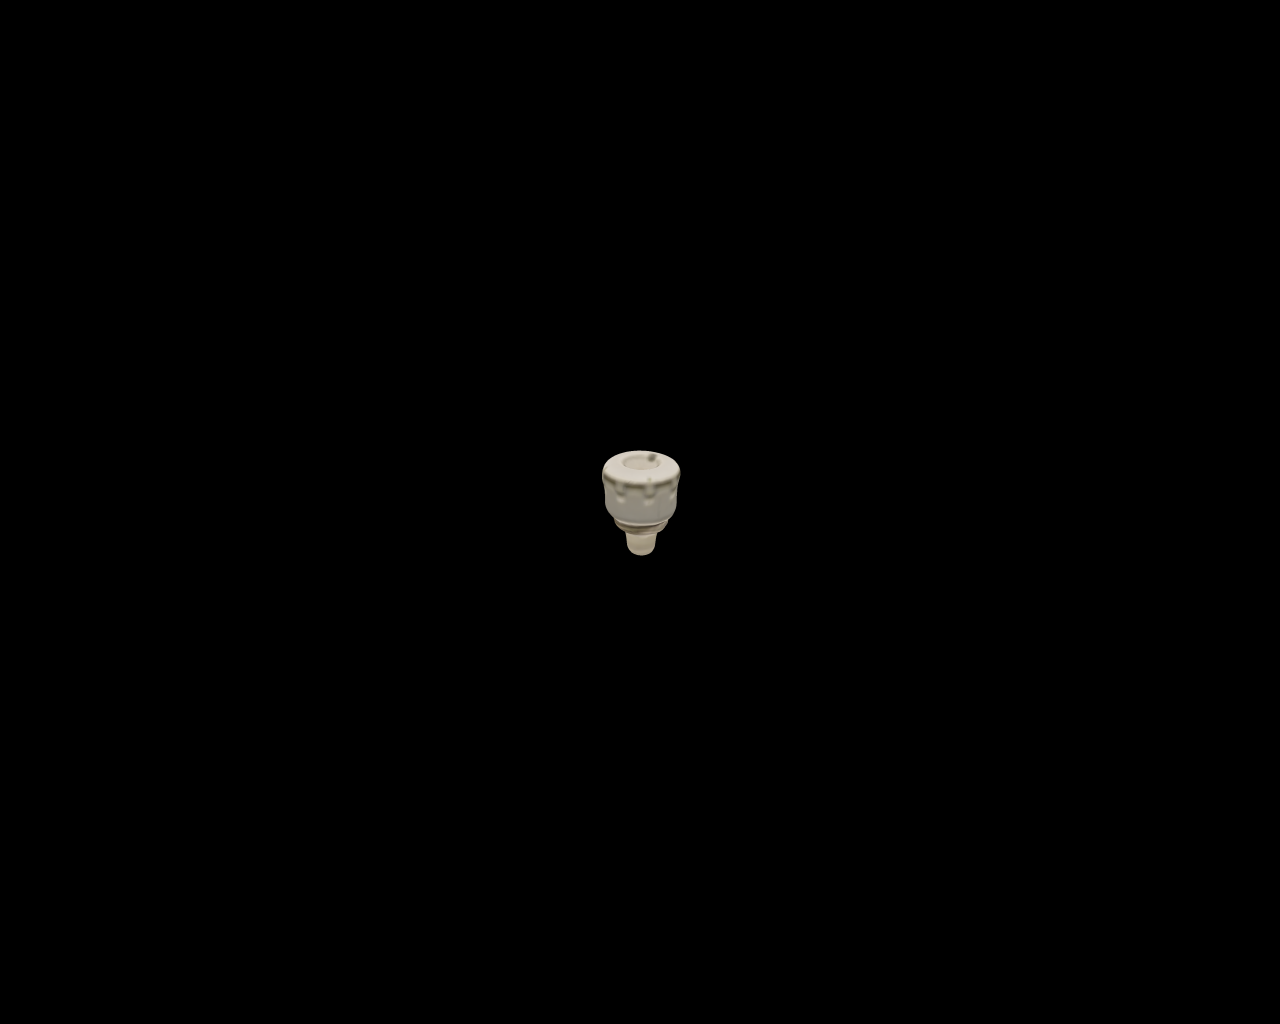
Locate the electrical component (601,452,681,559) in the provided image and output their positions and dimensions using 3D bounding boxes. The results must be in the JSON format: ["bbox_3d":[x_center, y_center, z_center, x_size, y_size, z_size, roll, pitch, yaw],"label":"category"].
[{"bbox_3d":[0.001,-0.003,0.650,0.048,0.062,0.048,0,25,0],"label":"electrical component"}]
